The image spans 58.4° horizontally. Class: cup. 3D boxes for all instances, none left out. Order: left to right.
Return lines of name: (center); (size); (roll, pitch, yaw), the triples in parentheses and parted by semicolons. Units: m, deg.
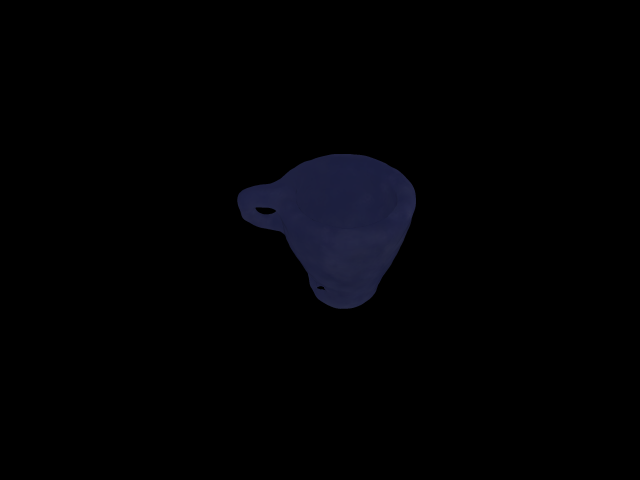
cup: (0.004, 0.001, 0.400); (0.117, 0.095, 0.091); (2, 43, 2)
